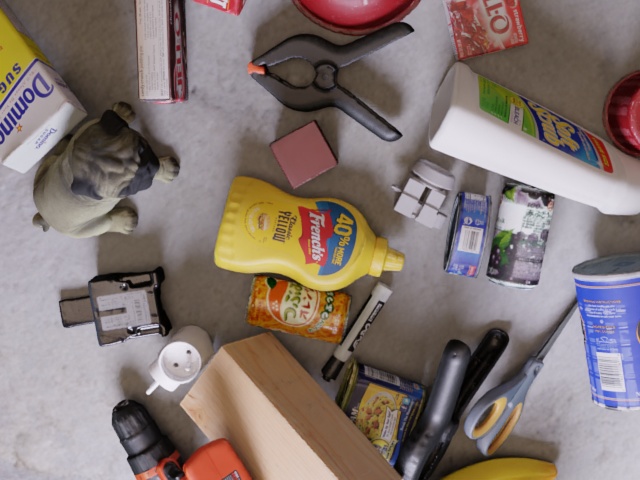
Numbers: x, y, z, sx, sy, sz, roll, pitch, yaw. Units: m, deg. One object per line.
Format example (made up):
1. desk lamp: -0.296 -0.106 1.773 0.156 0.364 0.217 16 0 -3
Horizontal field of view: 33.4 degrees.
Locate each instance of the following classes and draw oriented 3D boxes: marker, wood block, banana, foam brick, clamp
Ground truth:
1. marker: 0.038 0.099 1.135 0.020 0.020 0.121 32 97 -3
2. wood block: -0.030 0.202 1.069 0.206 0.090 0.091 46 117 20
3. banana: 0.161 0.264 1.110 0.070 0.197 0.037 36 131 38
4. foam brick: -0.015 -0.088 1.082 0.053 0.078 0.051 -28 95 5
5. clamp: 0.013 -0.158 1.092 0.171 0.039 0.120 -1 96 9
6. clamp: 0.118 0.179 1.070 0.036 0.164 0.210 30 95 23

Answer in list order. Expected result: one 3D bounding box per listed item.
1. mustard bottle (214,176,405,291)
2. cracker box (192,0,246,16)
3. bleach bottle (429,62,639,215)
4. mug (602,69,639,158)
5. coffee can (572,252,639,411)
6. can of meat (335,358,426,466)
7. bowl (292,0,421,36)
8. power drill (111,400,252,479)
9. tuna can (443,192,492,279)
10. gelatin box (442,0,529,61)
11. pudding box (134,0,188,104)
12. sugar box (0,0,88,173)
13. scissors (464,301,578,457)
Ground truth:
1. mustard bottle: -0.007 0.001 1.100 0.191 0.058 0.096 14 71 -1
2. cracker box: -0.149 -0.326 1.019 0.213 0.072 0.164 19 60 0
3. bleach bottle: 0.236 -0.090 1.073 0.250 0.102 0.068 21 129 -8
4. mug: 0.344 -0.135 1.062 0.093 0.081 0.117 33 97 -3
5. coffee can: 0.318 0.090 1.082 0.103 0.103 0.140 -10 97 3
6. can of meat: 0.057 0.187 1.128 0.084 0.057 0.102 19 99 -3
7. bowl: 0.037 -0.287 1.066 0.162 0.055 0.162 0 98 2
8. power drill: -0.135 0.241 1.084 0.057 0.188 0.184 -34 97 -28
9. tuna can: 0.149 -0.006 1.084 0.034 0.086 0.086 10 98 2
10. gelatin box: 0.165 -0.233 1.081 0.073 0.030 0.089 -14 97 3
11. pudding box: -0.157 -0.193 1.067 0.039 0.090 0.113 -3 97 3
12. sugar box: -0.318 -0.162 1.067 0.093 0.048 0.176 -42 69 6
13. scissors: 0.209 0.137 1.110 0.016 0.096 0.202 33 102 38
